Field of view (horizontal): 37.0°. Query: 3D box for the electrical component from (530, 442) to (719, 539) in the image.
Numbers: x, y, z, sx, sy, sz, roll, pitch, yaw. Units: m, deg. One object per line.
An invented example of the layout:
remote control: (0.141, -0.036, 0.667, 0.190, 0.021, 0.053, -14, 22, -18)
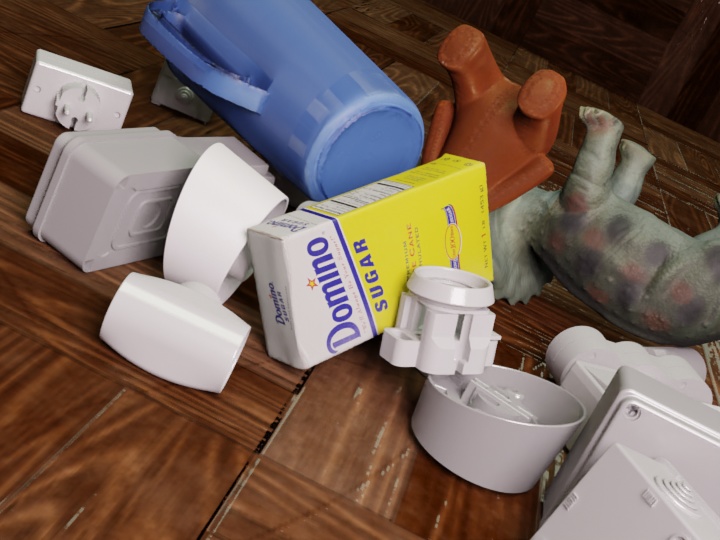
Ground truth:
electrical component: (0.143, 0.151, 0.564, 0.048, 0.099, 0.099, 27, 17, -33)

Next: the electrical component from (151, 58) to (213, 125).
electrical component: (-0.170, -0.194, 1.094, 0.062, 0.061, 0.096, 22, 21, -9)

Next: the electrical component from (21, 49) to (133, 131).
electrical component: (-0.238, -0.141, 0.906, 0.083, 0.047, 0.075, 16, 22, -23)

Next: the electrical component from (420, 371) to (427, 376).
electrical component: (0.064, 0.045, 0.790, 0.066, 0.055, 0.048, 6, 28, -42)

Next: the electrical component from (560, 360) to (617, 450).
electrical component: (0.181, 0.105, 0.770, 0.062, 0.061, 0.096, 15, 23, -27)

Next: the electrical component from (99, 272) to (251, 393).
electrical component: (-0.105, 0.031, 0.647, 0.077, 0.043, 0.079, 25, 20, -1)

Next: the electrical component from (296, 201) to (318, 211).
electrical component: (0.000, 0.000, 0.794, 0.113, 0.078, 0.057, 6, 25, -42)

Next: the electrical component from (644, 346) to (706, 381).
electrical component: (0.260, 0.088, 0.928, 0.081, 0.043, 0.043, 4, 29, -45)

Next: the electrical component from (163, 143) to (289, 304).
electrical component: (-0.094, -0.026, 0.722, 0.064, 0.099, 0.099, 33, 21, 3)

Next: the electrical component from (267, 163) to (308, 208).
electrical component: (-0.052, -0.097, 0.991, 0.061, 0.061, 0.096, 25, 20, -1)

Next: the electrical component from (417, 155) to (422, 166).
electrical component: (0.028, -0.099, 1.096, 0.047, 0.065, 0.076, 35, -7, 23)

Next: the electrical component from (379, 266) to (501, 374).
electrical component: (0.055, 0.031, 0.699, 0.078, 0.057, 0.058, 3, 16, -29)

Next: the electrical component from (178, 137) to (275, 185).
electrical component: (-0.124, -0.070, 0.845, 0.096, 0.061, 0.062, 1, 32, -48)

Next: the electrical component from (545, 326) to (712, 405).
electrical component: (0.219, 0.096, 0.849, 0.138, 0.052, 0.073, 18, 21, -19)

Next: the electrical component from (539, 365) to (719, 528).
electrical component: (0.179, 0.130, 0.640, 0.109, 0.108, 0.056, 27, 18, 3)

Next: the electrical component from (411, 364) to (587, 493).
electrical component: (0.085, 0.093, 0.684, 0.099, 0.064, 0.099, 22, 20, -9)

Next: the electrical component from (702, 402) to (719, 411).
electrical component: (0.288, 0.143, 0.821, 0.077, 0.047, 0.065, 15, 23, -24)

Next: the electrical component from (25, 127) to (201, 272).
electrical component: (-0.162, -0.051, 0.733, 0.057, 0.078, 0.113, 35, 23, 18)
